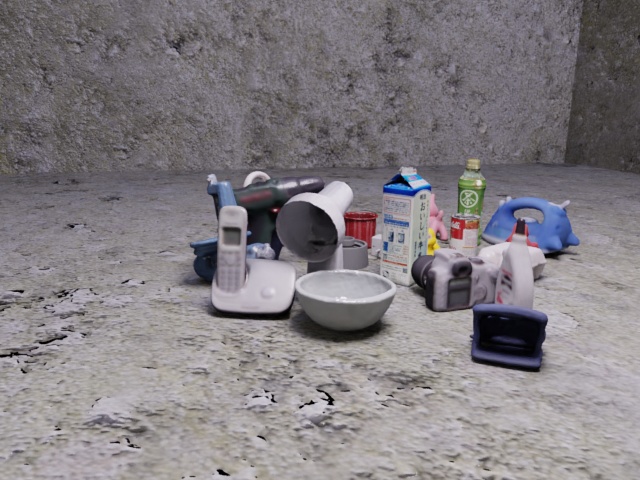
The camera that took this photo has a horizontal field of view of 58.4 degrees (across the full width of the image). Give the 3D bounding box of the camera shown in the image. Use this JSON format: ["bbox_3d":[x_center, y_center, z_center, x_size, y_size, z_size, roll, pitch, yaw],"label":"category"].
[{"bbox_3d":[0.245,0.062,1.080,0.143,0.101,0.136,-5,15,-21],"label":"camera"}]

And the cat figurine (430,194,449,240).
[{"bbox_3d":[0.303,-0.066,1.570,0.067,0.118,0.127,-4,15,-17],"label":"cat figurine"}]

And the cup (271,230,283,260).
[{"bbox_3d":[-0.132,0.009,1.282,0.118,0.095,0.091,-3,15,-17],"label":"cup"}]

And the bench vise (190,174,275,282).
[{"bbox_3d":[-0.162,-0.014,1.110,0.206,0.220,0.122,7,15,22],"label":"bench vise"}]

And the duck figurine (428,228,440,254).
[{"bbox_3d":[0.244,0.013,1.310,0.077,0.086,0.105,10,17,34],"label":"duck figurine"}]

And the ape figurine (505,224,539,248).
[{"bbox_3d":[0.473,0.003,1.353,0.076,0.092,0.077,-10,17,-36],"label":"ape figurine"}]

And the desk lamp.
[{"bbox_3d":[0.010,0.004,1.064,0.117,0.213,0.204,7,15,22],"label":"desk lamp"}]

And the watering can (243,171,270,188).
[{"bbox_3d":[-0.141,-0.068,1.387,0.172,0.194,0.101,6,15,19],"label":"watering can"}]

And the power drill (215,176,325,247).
[{"bbox_3d":[-0.102,-0.030,1.205,0.230,0.208,0.075,-3,14,-14],"label":"power drill"}]

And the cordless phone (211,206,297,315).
[{"bbox_3d":[-0.113,0.035,0.987,0.147,0.185,0.094,2,14,3],"label":"cordless phone"}]

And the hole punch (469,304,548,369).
[{"bbox_3d":[0.275,0.126,0.841,0.108,0.091,0.101,6,15,19],"label":"hole punch"}]

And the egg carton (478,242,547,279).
[{"bbox_3d":[0.399,0.050,1.203,0.151,0.069,0.107,-12,19,-42],"label":"egg carton"}]

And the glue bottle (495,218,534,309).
[{"bbox_3d":[0.342,0.046,0.998,0.037,0.173,0.078,-4,15,-17],"label":"glue bottle"}]

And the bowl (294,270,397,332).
[{"bbox_3d":[0.040,0.106,0.942,0.167,0.075,0.167,1,14,0],"label":"bowl"}]

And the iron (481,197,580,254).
[{"bbox_3d":[0.521,-0.047,1.458,0.119,0.141,0.257,-10,17,-36],"label":"iron"}]
